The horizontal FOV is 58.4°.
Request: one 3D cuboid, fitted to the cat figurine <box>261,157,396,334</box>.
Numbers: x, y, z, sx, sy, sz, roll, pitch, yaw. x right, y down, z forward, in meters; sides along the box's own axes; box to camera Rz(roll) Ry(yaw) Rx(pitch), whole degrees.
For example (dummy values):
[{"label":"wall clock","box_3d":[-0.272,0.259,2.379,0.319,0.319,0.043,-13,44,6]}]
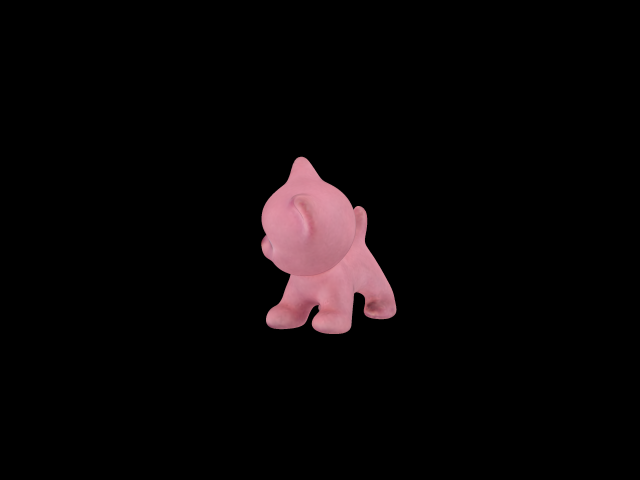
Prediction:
[{"label":"cat figurine","box_3d":[0.004,0.001,0.400,0.067,0.118,0.128,2,4,31]}]
